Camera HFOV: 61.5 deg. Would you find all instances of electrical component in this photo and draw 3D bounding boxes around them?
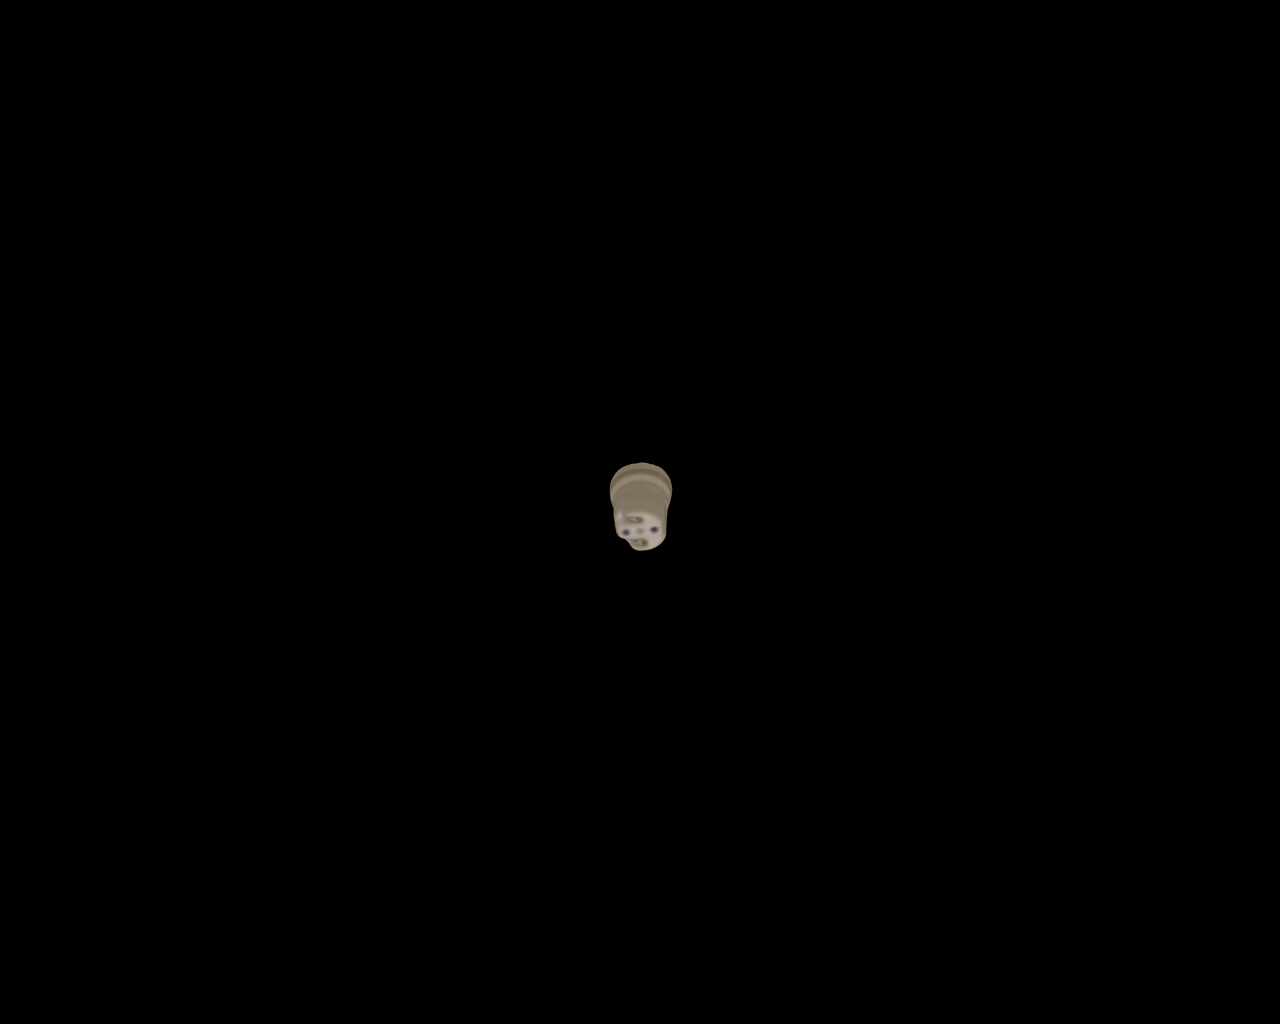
[{"bbox_3d":[0.001,-0.003,0.650,0.040,0.040,0.046,0,40,0],"label":"electrical component"}]
